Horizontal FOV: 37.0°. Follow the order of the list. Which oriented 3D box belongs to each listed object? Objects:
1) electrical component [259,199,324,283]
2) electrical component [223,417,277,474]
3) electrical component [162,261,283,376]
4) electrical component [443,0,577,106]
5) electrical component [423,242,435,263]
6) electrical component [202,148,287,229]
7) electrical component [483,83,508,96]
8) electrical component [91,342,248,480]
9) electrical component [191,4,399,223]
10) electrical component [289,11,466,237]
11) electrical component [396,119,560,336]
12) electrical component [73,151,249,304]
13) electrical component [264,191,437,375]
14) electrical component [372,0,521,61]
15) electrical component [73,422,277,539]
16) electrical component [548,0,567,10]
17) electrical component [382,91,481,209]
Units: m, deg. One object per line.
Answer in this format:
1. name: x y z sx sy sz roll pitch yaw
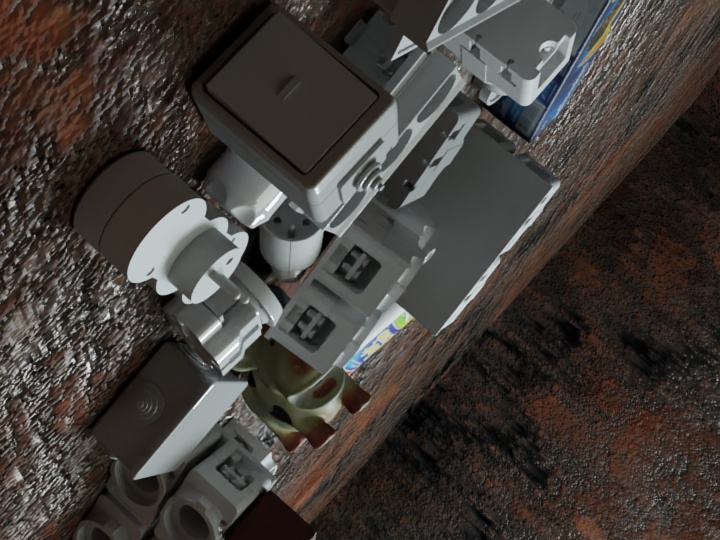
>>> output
1. electrical component: -0.047 -0.022 0.734 0.043 0.043 0.081 -45 168 -20
2. electrical component: -0.159 0.235 1.099 0.150 0.062 0.089 -45 168 -23
3. electrical component: -0.089 0.028 0.707 0.057 0.058 0.078 -44 167 -15
4. electrical component: 0.091 -0.157 0.705 0.050 0.089 0.055 -49 169 -5
5. electrical component: 0.040 -0.032 0.988 0.048 0.062 0.048 -47 168 -13
6. electrical component: -0.054 -0.057 0.595 0.062 0.043 0.043 -50 169 -2
7. electrical component: 0.119 -0.175 0.878 0.044 0.044 0.065 -49 164 -4
8. electrical component: -0.136 0.099 0.773 0.099 0.048 0.100 -50 169 2
9. electrical component: -0.025 -0.072 0.519 0.061 0.096 0.061 -48 169 -8
10. electrical component: -0.002 -0.088 0.643 0.121 0.063 0.079 -51 169 5
11. electrical component: 0.097 -0.044 1.055 0.186 0.105 0.060 -54 168 21
12. electrical component: -0.087 -0.008 0.553 0.052 0.074 0.138 -49 169 -1
13. electrical component: 0.000 0.000 0.831 0.105 0.060 0.186 -53 -178 17
14. electrical component: 0.052 -0.170 0.582 0.121 0.063 0.078 -38 164 -46
15. electrical component: -0.161 0.205 0.884 0.060 0.105 0.186 -34 161 -54
16. electrical component: 0.134 -0.220 0.777 0.077 0.044 0.079 -42 167 -31
17. electrical component: 0.044 -0.098 0.814 0.089 0.050 0.056 -56 167 27
